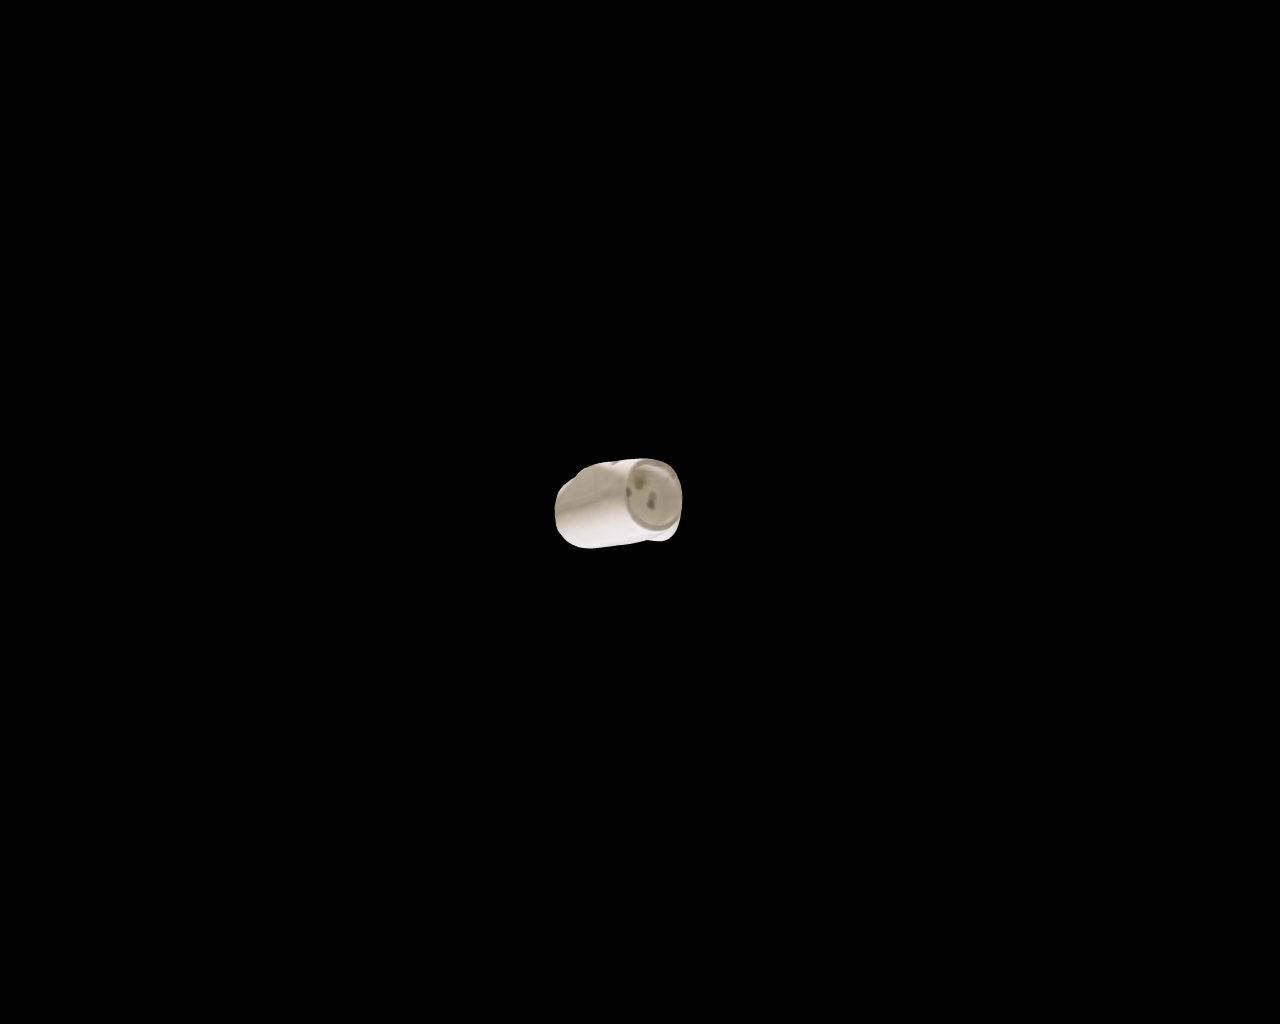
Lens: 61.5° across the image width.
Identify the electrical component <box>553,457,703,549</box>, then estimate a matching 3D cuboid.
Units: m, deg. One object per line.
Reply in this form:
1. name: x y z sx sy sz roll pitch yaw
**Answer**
1. electrical component: 0.001 -0.003 0.650 0.079 0.044 0.077 8 -14 -35
